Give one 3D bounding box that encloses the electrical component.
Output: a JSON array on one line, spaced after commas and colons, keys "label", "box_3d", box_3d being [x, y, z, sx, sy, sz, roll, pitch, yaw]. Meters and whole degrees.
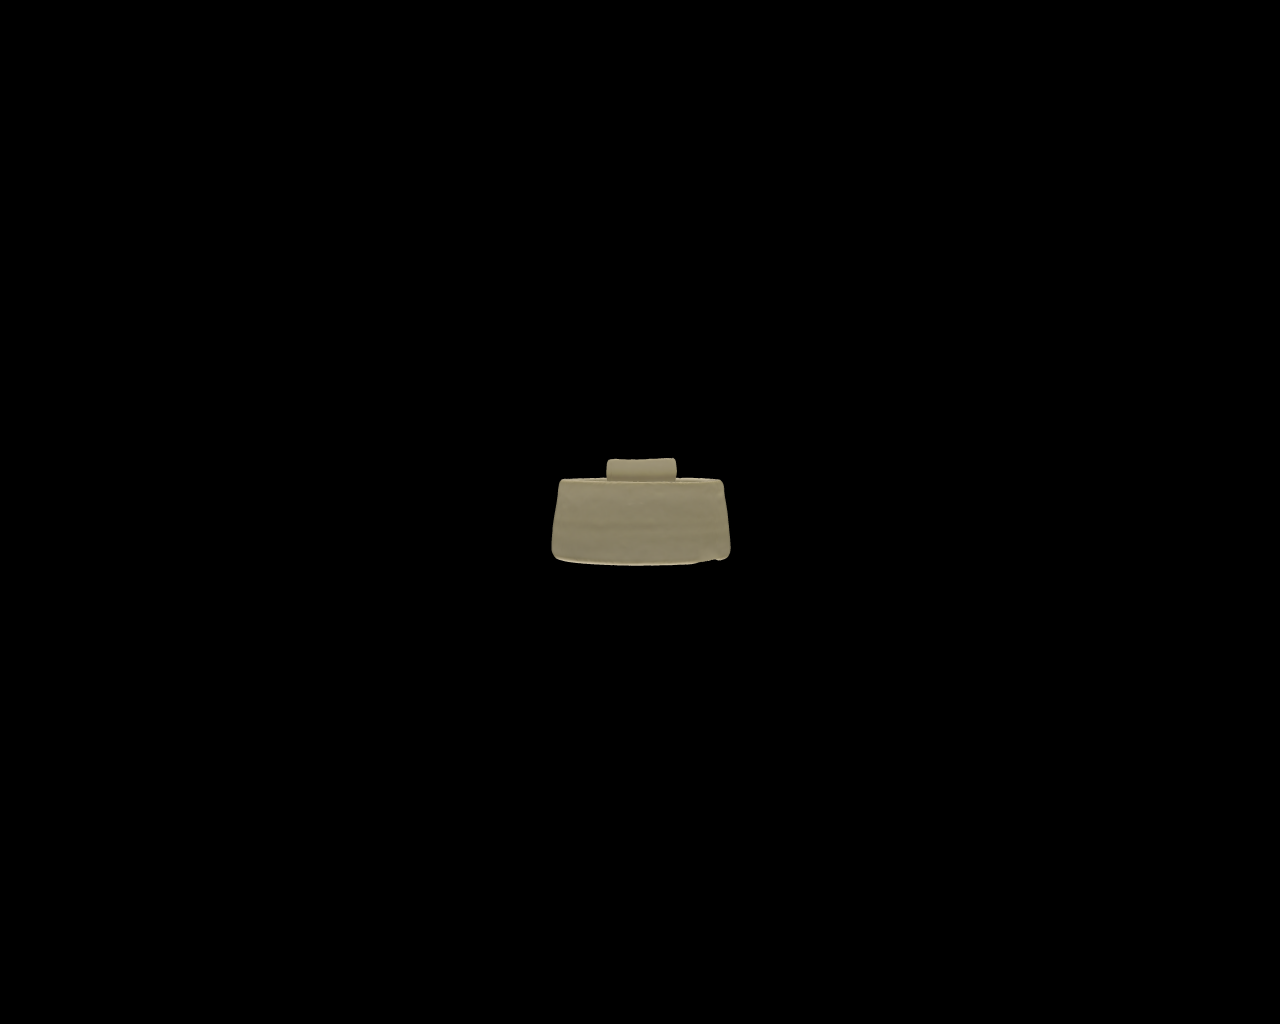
[{"label": "electrical component", "box_3d": [0.001, -0.003, 0.650, 0.108, 0.060, 0.108, 0, 3, 0]}]
